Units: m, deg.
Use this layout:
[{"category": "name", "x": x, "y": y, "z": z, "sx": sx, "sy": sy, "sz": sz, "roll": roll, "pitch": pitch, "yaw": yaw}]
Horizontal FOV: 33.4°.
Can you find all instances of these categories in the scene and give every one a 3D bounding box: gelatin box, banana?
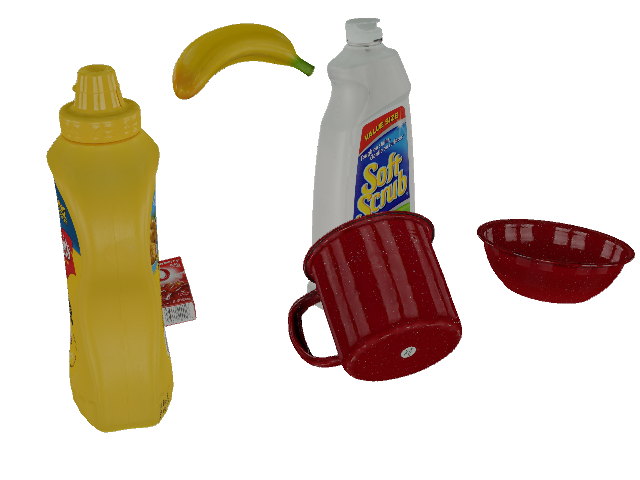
[{"category": "gelatin box", "x": -0.178, "y": 0.057, "z": 1.090, "sx": 0.089, "sy": 0.030, "sz": 0.073, "roll": -12, "pitch": 40, "yaw": -11}, {"category": "banana", "x": -0.084, "y": -0.180, "z": 1.039, "sx": 0.070, "sy": 0.037, "sz": 0.197, "roll": 43, "pitch": 38, "yaw": 21}]

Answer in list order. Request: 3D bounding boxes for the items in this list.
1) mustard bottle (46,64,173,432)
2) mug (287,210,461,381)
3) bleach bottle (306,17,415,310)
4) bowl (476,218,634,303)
[{"category": "mustard bottle", "x": -0.113, "y": 0.000, "z": 0.575, "sx": 0.058, "sy": 0.192, "sz": 0.096, "roll": -5, "pitch": 26, "yaw": -12}, {"category": "mug", "x": 0.032, "y": 0.044, "z": 0.704, "sx": 0.117, "sy": 0.081, "sz": 0.093, "roll": -24, "pitch": -30, "yaw": 11}, {"category": "bleach bottle", "x": 0.034, "y": -0.067, "z": 0.940, "sx": 0.102, "sy": 0.251, "sz": 0.068, "roll": -15, "pitch": 24, "yaw": -31}, {"category": "bowl", "x": 0.240, "y": 0.025, "z": 1.111, "sx": 0.162, "sy": 0.055, "sz": 0.162, "roll": 5, "pitch": 17, "yaw": -2}]
